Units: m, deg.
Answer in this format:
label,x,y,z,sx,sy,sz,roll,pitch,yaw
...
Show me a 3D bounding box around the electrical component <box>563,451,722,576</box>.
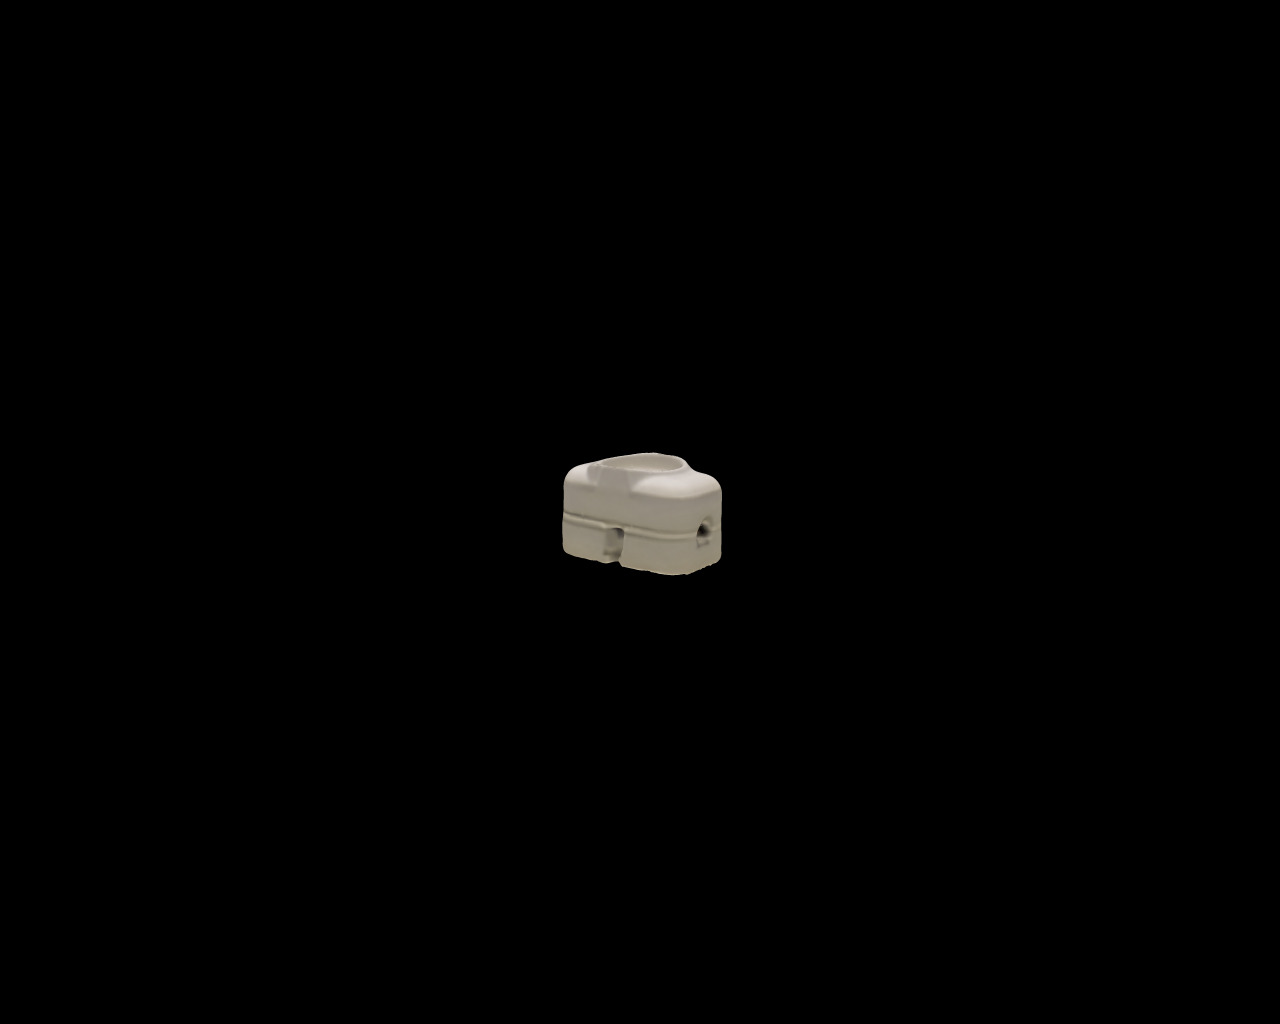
label,x,y,z,sx,sy,sz,roll,pitch,yaw
electrical component,0.001,-0.003,0.650,0.095,0.059,0.054,11,18,37
